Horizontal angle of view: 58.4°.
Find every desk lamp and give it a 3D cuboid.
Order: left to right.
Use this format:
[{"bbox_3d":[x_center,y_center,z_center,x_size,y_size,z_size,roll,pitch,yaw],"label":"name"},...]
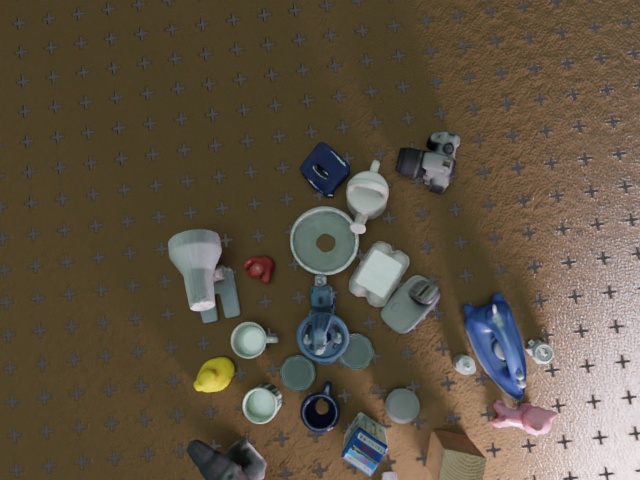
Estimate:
[{"bbox_3d":[-0.266,0.088,1.338,0.118,0.213,0.203,-14,83,2],"label":"desk lamp"}]

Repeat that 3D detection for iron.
[{"bbox_3d":[0.426,0.256,1.313,0.118,0.141,0.258,-21,83,1],"label":"iron"}]

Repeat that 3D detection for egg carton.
[{"bbox_3d":[0.142,0.081,1.386,0.107,0.069,0.150,30,86,6],"label":"egg carton"}]

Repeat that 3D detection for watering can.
[{"bbox_3d":[0.112,-0.103,1.346,0.101,0.194,0.173,-7,83,3],"label":"watering can"}]

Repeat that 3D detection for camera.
[{"bbox_3d":[0.260,-0.200,1.395,0.136,0.101,0.143,14,85,5],"label":"camera"}]

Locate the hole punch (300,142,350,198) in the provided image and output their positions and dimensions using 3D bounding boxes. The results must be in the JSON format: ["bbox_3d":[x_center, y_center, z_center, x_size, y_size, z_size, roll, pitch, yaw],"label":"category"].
[{"bbox_3d":[0.013,-0.171,1.411,0.108,0.091,0.101,43,88,7],"label":"hole punch"}]

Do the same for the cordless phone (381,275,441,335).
[{"bbox_3d":[0.214,0.150,1.316,0.094,0.185,0.147,40,87,7],"label":"cordless phone"}]

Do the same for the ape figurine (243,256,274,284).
[{"bbox_3d":[-0.149,0.071,1.394,0.076,0.092,0.078,-32,83,0],"label":"ape figurine"}]

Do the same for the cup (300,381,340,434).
[{"bbox_3d":[0.006,0.386,1.348,0.091,0.095,0.118,16,85,5],"label":"cup"}]

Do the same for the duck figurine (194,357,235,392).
[{"bbox_3d":[-0.258,0.327,1.375,0.104,0.086,0.077,-35,83,-1],"label":"duck figurine"}]

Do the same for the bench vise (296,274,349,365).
[{"bbox_3d":[-0.008,0.188,1.308,0.121,0.220,0.207,-21,83,1],"label":"bench vise"}]

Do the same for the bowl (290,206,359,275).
[{"bbox_3d":[0.013,0.005,1.400,0.167,0.075,0.167,0,84,4],"label":"bowl"}]

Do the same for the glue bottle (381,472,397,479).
[{"bbox_3d":[0.162,0.578,1.278,0.037,0.173,0.078,-9,83,3],"label":"glue bottle"}]

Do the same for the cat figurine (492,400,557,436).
[{"bbox_3d":[0.467,0.410,1.305,0.127,0.118,0.067,1,84,4],"label":"cat figurine"}]

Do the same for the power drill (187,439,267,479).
[{"bbox_3d":[-0.192,0.521,1.288,0.229,0.208,0.075,44,88,7],"label":"power drill"}]
